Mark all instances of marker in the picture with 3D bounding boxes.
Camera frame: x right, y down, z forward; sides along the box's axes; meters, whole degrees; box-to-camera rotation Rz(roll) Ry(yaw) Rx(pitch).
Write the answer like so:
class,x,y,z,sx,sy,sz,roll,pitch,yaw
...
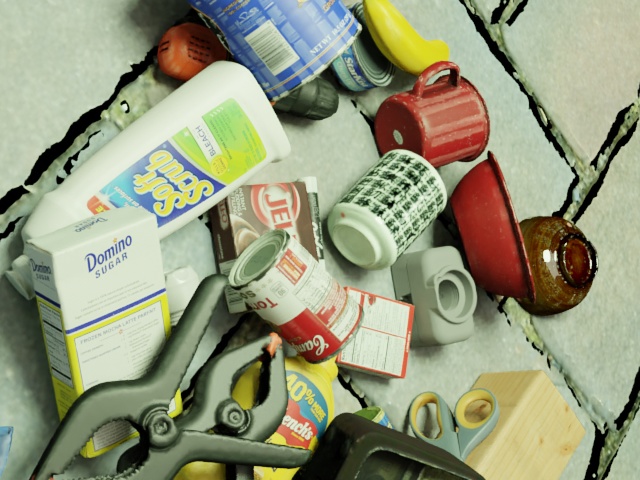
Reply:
class,x,y,z,sx,sy,sz,roll,pitch,yaw
marker,-0.007,0.001,1.002,0.020,0.020,0.121,-3,84,-38

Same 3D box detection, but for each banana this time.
class,x,y,z,sx,sy,sz,roll,pitch,yaw
banana,0.091,-0.197,1.054,0.197,0.037,0.069,25,64,-60

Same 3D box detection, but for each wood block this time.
class,x,y,z,sx,sy,sz,roll,pitch,yaw
wood block,0.161,0.231,1.044,0.090,0.091,0.205,53,56,-17

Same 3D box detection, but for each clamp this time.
class,x,y,z,sx,sy,sz,roll,pitch,yaw
clamp,-0.113,0.145,0.795,0.209,0.036,0.164,-34,95,-24
clamp,-0.068,0.155,0.853,0.120,0.039,0.171,45,61,-12

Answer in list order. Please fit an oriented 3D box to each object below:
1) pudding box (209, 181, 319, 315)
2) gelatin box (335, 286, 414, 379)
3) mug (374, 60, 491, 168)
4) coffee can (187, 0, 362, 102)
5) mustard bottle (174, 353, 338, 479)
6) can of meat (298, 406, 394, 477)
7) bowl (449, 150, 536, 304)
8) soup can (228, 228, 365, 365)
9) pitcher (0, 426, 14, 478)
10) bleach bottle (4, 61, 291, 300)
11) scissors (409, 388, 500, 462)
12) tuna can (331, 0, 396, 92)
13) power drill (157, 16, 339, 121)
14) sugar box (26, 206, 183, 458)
class,x,y,z,sx,sy,sz,roll,pitch,yaw
pudding box,-0.048,0.006,0.956,0.089,0.039,0.113,-7,87,-38
gelatin box,0.045,0.089,1.019,0.089,0.030,0.073,18,73,-34
mug,0.110,-0.122,1.059,0.081,0.093,0.117,-20,135,-33
coffee can,-0.047,-0.201,0.885,0.140,0.103,0.102,50,57,-18
mustard bottle,-0.040,0.159,0.924,0.096,0.058,0.191,50,56,-17
can of meat,0.039,0.214,0.976,0.101,0.058,0.084,-39,104,-35
bowl,0.170,-0.006,1.083,0.055,0.162,0.162,-17,93,6
soup can,-0.020,0.047,0.902,0.102,0.069,0.068,46,58,-23
pitcher,-0.332,0.109,0.678,0.243,0.145,0.149,53,43,-13
bleach bottle,-0.142,-0.037,0.864,0.250,0.068,0.102,-43,124,-22
scissors,0.139,0.202,0.981,0.096,0.202,0.016,-22,124,-1
tuna can,0.040,-0.189,1.045,0.086,0.034,0.086,19,67,-54
power drill,-0.053,-0.212,0.979,0.184,0.057,0.187,14,74,-34
sugar box,-0.162,0.070,0.816,0.093,0.048,0.176,-24,118,-39
